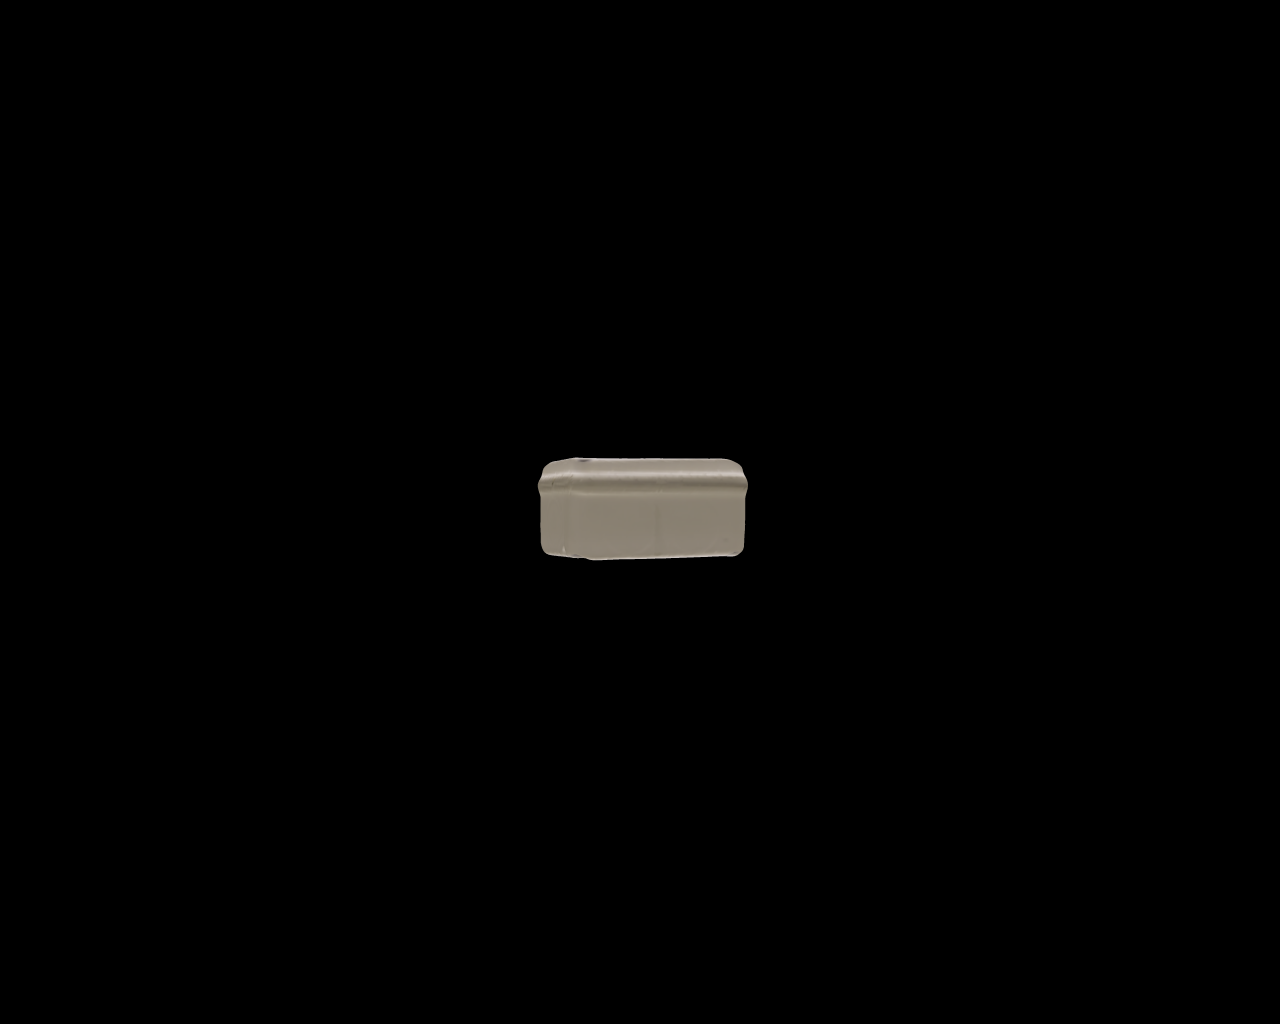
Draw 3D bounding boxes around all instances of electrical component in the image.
[{"bbox_3d":[0.001,-0.003,0.650,0.113,0.057,0.078,0,0,-21],"label":"electrical component"}]
